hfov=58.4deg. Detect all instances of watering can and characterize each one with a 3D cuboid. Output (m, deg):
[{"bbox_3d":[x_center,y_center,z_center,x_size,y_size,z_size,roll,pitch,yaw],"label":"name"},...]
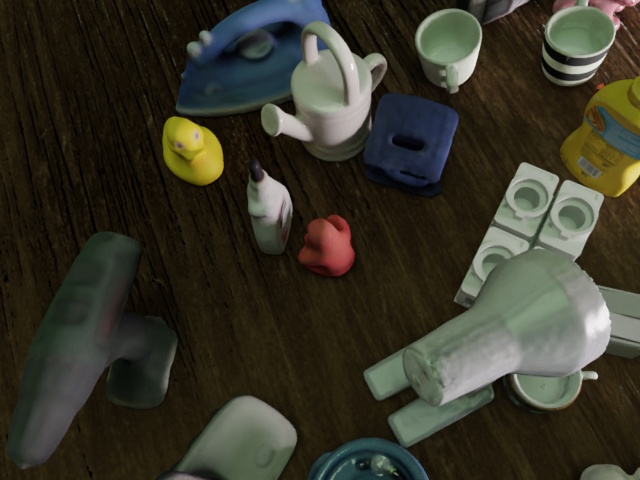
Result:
[{"bbox_3d":[0.010,-0.181,0.708,0.100,0.194,0.173,29,73,15],"label":"watering can"}]

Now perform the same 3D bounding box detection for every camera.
[{"bbox_3d":[0.246,-0.407,0.832,0.143,0.101,0.136,-27,68,-6],"label":"camera"}]

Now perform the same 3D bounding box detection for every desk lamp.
[{"bbox_3d":[0.153,0.115,0.567,0.203,0.214,0.117,-28,68,-7],"label":"desk lamp"}]

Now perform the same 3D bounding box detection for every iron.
[{"bbox_3d":[-0.094,-0.261,0.777,0.258,0.141,0.118,-25,68,-6],"label":"iron"}]

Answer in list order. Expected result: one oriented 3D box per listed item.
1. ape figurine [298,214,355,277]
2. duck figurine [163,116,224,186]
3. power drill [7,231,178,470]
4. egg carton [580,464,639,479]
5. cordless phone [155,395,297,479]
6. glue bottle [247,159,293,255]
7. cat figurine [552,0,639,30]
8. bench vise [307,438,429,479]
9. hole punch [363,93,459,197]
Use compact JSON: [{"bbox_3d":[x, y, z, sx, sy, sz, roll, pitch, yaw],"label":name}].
[{"bbox_3d":[0.006,0.002,0.690,0.078,0.092,0.076,-31,69,-8],"label":"ape figurine"},{"bbox_3d":[-0.178,-0.132,0.761,0.077,0.086,0.104,-34,69,-9],"label":"duck figurine"},{"bbox_3d":[-0.223,0.118,0.598,0.075,0.208,0.229,4,68,7],"label":"power drill"},{"bbox_3d":[0.310,0.300,0.559,0.107,0.069,0.150,0,68,4],"label":"egg carton"},{"bbox_3d":[-0.099,0.221,0.559,0.094,0.185,0.148,29,73,15],"label":"cordless phone"},{"bbox_3d":[-0.063,-0.046,0.671,0.037,0.173,0.078,4,68,6],"label":"glue bottle"},{"bbox_3d":[0.404,-0.357,0.790,0.127,0.118,0.067,18,71,11],"label":"cat figurine"},{"bbox_3d":[0.081,0.248,0.516,0.207,0.220,0.121,9,69,8],"label":"bench vise"},{"bbox_3d":[0.116,-0.121,0.731,0.108,0.091,0.101,17,70,11],"label":"hole punch"}]
